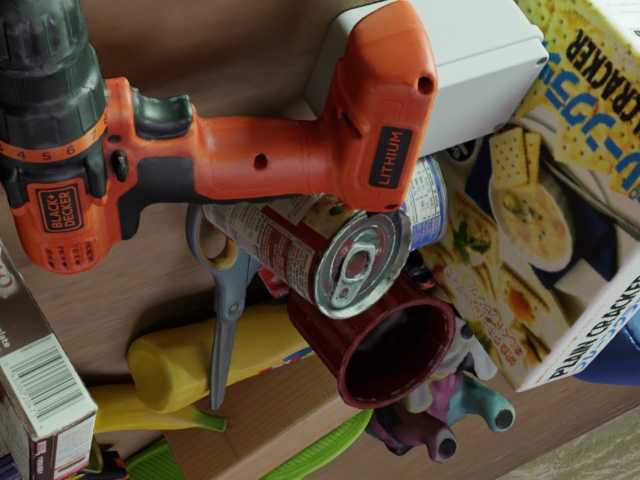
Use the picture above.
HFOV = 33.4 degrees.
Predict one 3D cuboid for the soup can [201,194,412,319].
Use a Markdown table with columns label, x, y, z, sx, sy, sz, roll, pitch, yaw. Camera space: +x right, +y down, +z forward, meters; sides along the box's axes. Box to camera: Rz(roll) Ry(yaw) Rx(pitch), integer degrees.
| label | x | y | z | sx | sy | sz | roll | pitch | yaw |
| --- | --- | --- | --- | --- | --- | --- | --- | --- | --- |
| soup can | -0.010 | -0.012 | 0.577 | 0.068 | 0.102 | 0.068 | -28 | 136 | -31 |

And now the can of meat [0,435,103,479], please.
| label | x | y | z | sx | sy | sz | roll | pitch | yaw |
| --- | --- | --- | --- | --- | --- | --- | --- | --- | --- |
| can of meat | -0.221 | 0.161 | 0.780 | 0.084 | 0.057 | 0.102 | -29 | 159 | 5 |

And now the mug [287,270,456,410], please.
| label | x | y | z | sx | sy | sz | roll | pitch | yaw |
| --- | --- | --- | --- | --- | --- | --- | --- | --- | --- |
| mug | 0.036 | 0.058 | 0.726 | 0.093 | 0.082 | 0.117 | -45 | 139 | 3 |

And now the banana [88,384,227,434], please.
| label | x | y | z | sx | sy | sz | roll | pitch | yaw |
| --- | --- | --- | --- | --- | --- | --- | --- | --- | --- |
| banana | -0.149 | 0.128 | 0.796 | 0.070 | 0.037 | 0.197 | 2 | 176 | 29 |

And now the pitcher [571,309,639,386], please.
| label | x | y | z | sx | sy | sz | roll | pitch | yaw |
| --- | --- | --- | --- | --- | --- | --- | --- | --- | --- |
| pitcher | 0.249 | 0.051 | 0.779 | 0.145 | 0.149 | 0.243 | -24 | 172 | -7 |

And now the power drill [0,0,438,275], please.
| label | x | y | z | sx | sy | sz | roll | pitch | yaw |
| --- | --- | --- | --- | --- | --- | --- | --- | --- | --- |
| power drill | -0.049 | -0.057 | 0.458 | 0.187 | 0.057 | 0.184 | -6 | 150 | -11 |

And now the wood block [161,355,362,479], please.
| label | x | y | z | sx | sy | sz | roll | pitch | yaw |
| --- | --- | --- | --- | --- | --- | --- | --- | --- | --- |
| wood block | -0.028 | 0.124 | 0.909 | 0.206 | 0.091 | 0.090 | -36 | 159 | 14 |

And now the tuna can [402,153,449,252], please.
| label | x | y | z | sx | sy | sz | roll | pitch | yaw |
| --- | --- | --- | --- | --- | --- | --- | --- | --- | --- |
| tuna can | 0.040 | -0.032 | 0.646 | 0.033 | 0.086 | 0.086 | -22 | 158 | -19 |

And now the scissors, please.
| label | x | y | z | sx | sy | sz | roll | pitch | yaw |
| --- | --- | --- | --- | --- | --- | --- | --- | --- | --- |
| scissors | -0.043 | 0.026 | 0.682 | 0.096 | 0.016 | 0.202 | -33 | 143 | -24 |

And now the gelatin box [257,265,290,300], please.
| label | x | y | z | sx | sy | sz | roll | pitch | yaw |
| --- | --- | --- | --- | --- | --- | --- | --- | --- | --- |
| gelatin box | -0.005 | 0.001 | 0.741 | 0.089 | 0.030 | 0.073 | -30 | 159 | -3 |

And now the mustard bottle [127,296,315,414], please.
| label | x | y | z | sx | sy | sz | roll | pitch | yaw |
| --- | --- | --- | --- | --- | --- | --- | --- | --- | --- |
| mustard bottle | -0.042 | 0.072 | 0.795 | 0.191 | 0.058 | 0.096 | -18 | 175 | -27 |

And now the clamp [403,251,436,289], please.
| label | x | y | z | sx | sy | sz | roll | pitch | yaw |
| --- | --- | --- | --- | --- | --- | --- | --- | --- | --- |
| clamp | 0.060 | 0.013 | 0.850 | 0.120 | 0.039 | 0.171 | -16 | 159 | 1 |

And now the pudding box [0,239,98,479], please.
| label | x | y | z | sx | sy | sz | roll | pitch | yaw |
| --- | --- | --- | --- | --- | --- | --- | --- | --- | --- |
| pudding box | -0.161 | 0.067 | 0.564 | 0.039 | 0.113 | 0.090 | -24 | 159 | -25 |

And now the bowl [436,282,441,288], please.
| label | x | y | z | sx | sy | sz | roll | pitch | yaw |
| --- | --- | --- | --- | --- | --- | --- | --- | --- | --- |
| bowl | 0.174 | 0.013 | 0.977 | 0.162 | 0.055 | 0.162 | -27 | 159 | -11 |

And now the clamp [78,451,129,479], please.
| label | x | y | z | sx | sy | sz | roll | pitch | yaw |
| --- | --- | --- | --- | --- | --- | --- | --- | --- | --- |
| clamp | -0.263 | 0.228 | 0.903 | 0.209 | 0.036 | 0.165 | -11 | 152 | -43 |
